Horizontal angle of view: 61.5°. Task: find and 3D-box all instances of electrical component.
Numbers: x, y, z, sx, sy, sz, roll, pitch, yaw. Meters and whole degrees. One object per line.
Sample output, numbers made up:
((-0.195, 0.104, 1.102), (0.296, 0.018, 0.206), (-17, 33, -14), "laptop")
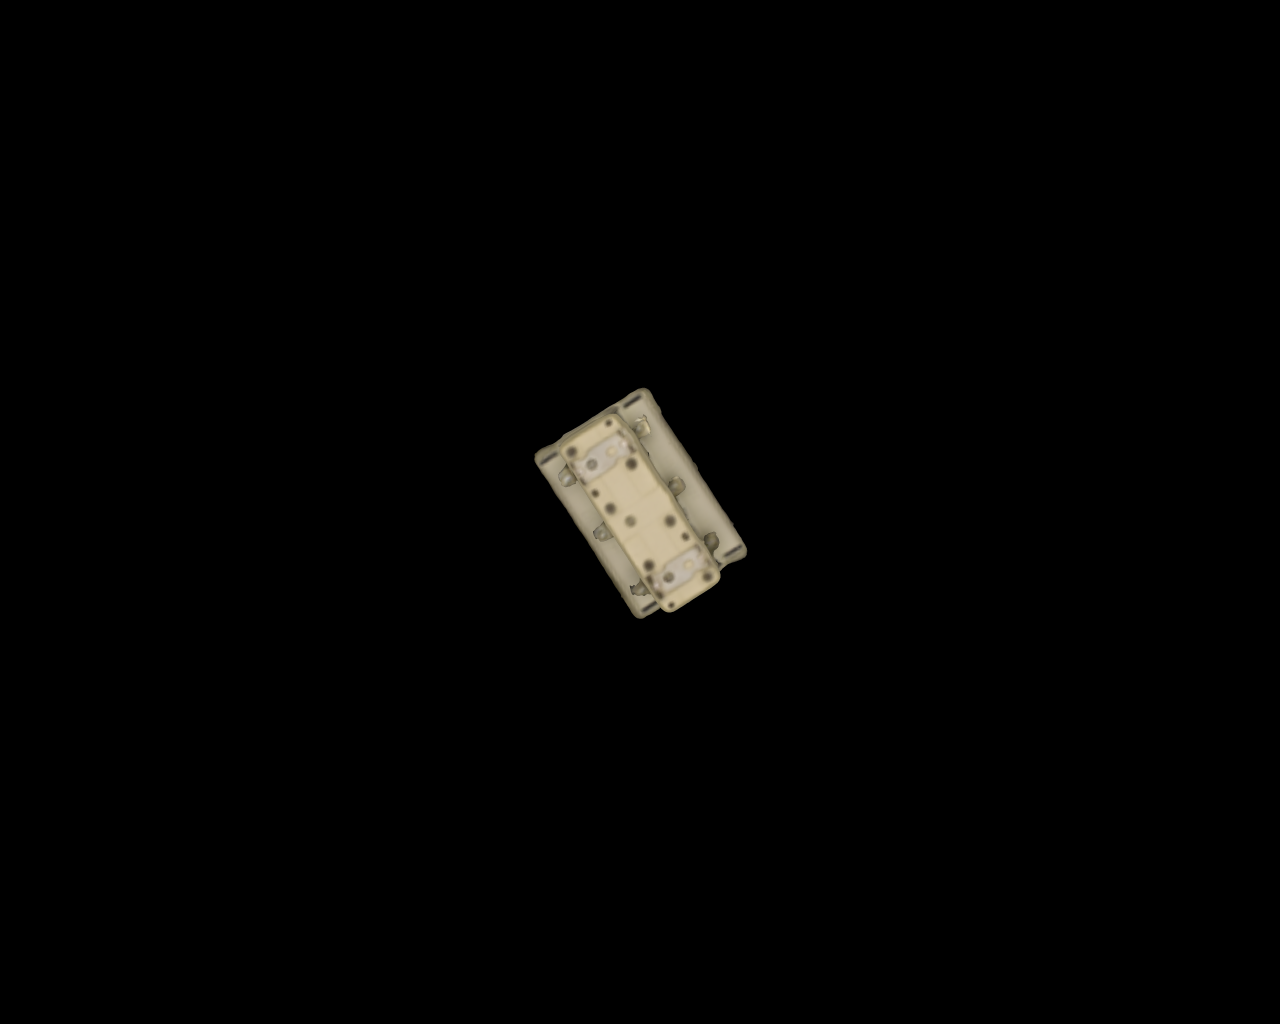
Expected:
((0.001, -0.003, 0.650), (0.079, 0.121, 0.063), (-31, 8, 5), "electrical component")
